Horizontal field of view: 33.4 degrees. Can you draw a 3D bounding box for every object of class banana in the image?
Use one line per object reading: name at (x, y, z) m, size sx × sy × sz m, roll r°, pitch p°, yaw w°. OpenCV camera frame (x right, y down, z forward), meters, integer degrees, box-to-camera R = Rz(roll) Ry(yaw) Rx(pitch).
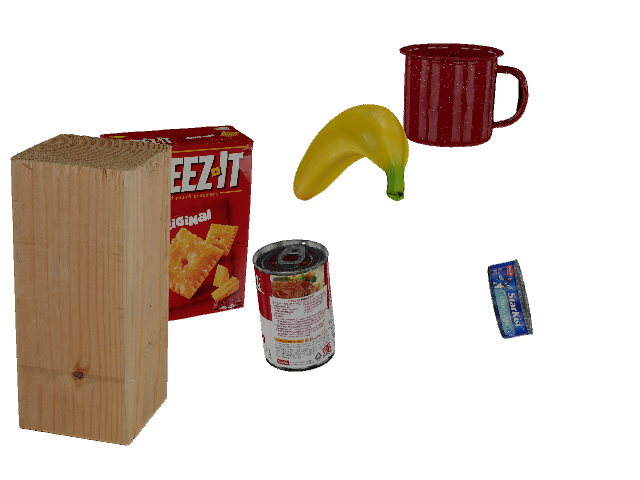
banana at (0.020, -0.065, 0.790) m, size 0.037 × 0.069 × 0.198 m, roll 24°, pitch -6°, yaw -17°

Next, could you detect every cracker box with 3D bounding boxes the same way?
cracker box at (-0.165, -0.016, 1.220) m, size 0.163 × 0.214 × 0.072 m, roll -8°, pitch 25°, yaw -30°

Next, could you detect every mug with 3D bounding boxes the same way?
mug at (0.129, -0.131, 0.965) m, size 0.117 × 0.081 × 0.093 m, roll 4°, pitch 18°, yaw 11°

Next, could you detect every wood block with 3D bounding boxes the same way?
wood block at (-0.167, 0.034, 0.789) m, size 0.091 × 0.206 × 0.090 m, roll 7°, pitch 18°, yaw 10°

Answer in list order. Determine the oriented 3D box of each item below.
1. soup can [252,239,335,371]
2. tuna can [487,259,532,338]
soup can at (-0.022, 0.059, 0.968) m, size 0.068 × 0.102 × 0.068 m, roll -4°, pitch 25°, yaw 2°
tuna can at (0.212, 0.066, 1.195) m, size 0.034 × 0.086 × 0.086 m, roll -12°, pitch -3°, yaw 14°
